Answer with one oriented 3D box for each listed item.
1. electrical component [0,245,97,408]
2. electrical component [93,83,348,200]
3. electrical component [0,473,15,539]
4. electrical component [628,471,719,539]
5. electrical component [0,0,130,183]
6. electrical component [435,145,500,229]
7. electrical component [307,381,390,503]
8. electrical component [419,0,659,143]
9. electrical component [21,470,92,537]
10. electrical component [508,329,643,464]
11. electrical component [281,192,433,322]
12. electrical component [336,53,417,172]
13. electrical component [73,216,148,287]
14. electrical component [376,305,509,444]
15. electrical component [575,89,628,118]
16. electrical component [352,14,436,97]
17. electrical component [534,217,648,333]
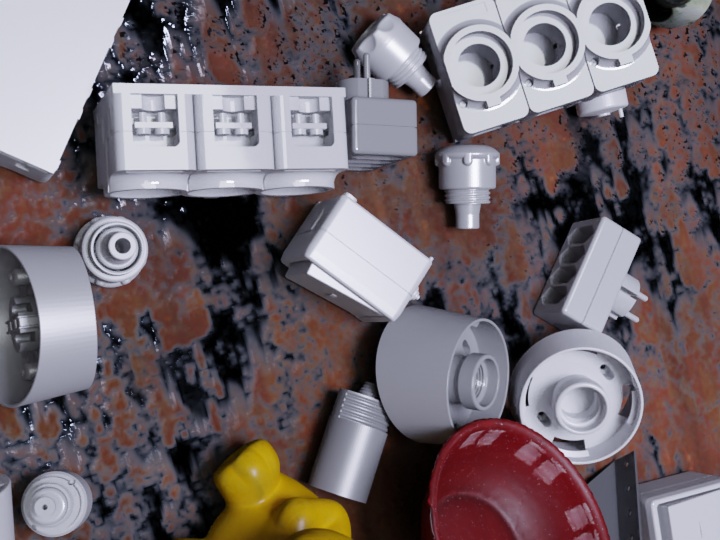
[{"bbox_3d":[-0.199,0.032,0.659,0.064,0.099,0.099,-6,89,-28],"label":"electrical component"},{"bbox_3d":[-0.093,-0.082,0.708,0.150,0.089,0.061,-3,88,-21],"label":"electrical component"},{"bbox_3d":[-0.254,0.163,0.626,0.108,0.108,0.060,-11,97,-22],"label":"electrical component"},{"bbox_3d":[0.257,0.198,0.845,0.096,0.061,0.061,-9,90,-22],"label":"electrical component"},{"bbox_3d":[-0.209,-0.142,0.681,0.089,0.062,0.150,24,79,-18],"label":"electrical component"},{"bbox_3d":[0.080,-0.062,0.800,0.048,0.048,0.062,-2,95,-21],"label":"electrical component"},{"bbox_3d":[-0.004,0.118,0.757,0.043,0.043,0.081,22,79,-19],"label":"electrical component"},{"bbox_3d":[0.131,-0.161,0.791,0.150,0.062,0.089,-18,91,-4],"label":"electrical component"},{"bbox_3d":[-0.190,0.145,0.668,0.040,0.078,0.040,1,80,-8],"label":"electrical component"},{"bbox_3d":[0.161,0.094,0.802,0.099,0.064,0.099,0,103,1],"label":"electrical component"},{"bbox_3d":[0.000,0.000,0.755,0.096,0.062,0.061,37,75,-16],"label":"electrical component"},{"bbox_3d":[0.002,-0.112,0.750,0.047,0.083,0.075,0,87,-21],"label":"electrical component"},{"bbox_3d":[-0.158,-0.013,0.694,0.048,0.062,0.048,1,87,-21],"label":"electrical component"},{"bbox_3d":[0.063,0.076,0.770,0.099,0.064,0.099,-7,99,-54],"label":"electrical component"},{"bbox_3d":[0.185,-0.156,0.848,0.040,0.040,0.078,-12,91,-22],"label":"electrical component"},{"bbox_3d":[0.028,-0.153,0.785,0.062,0.043,0.043,41,74,-16],"label":"electrical component"},{"bbox_3d":[0.191,0.014,0.837,0.076,0.047,0.083,29,77,-16],"label":"electrical component"}]
